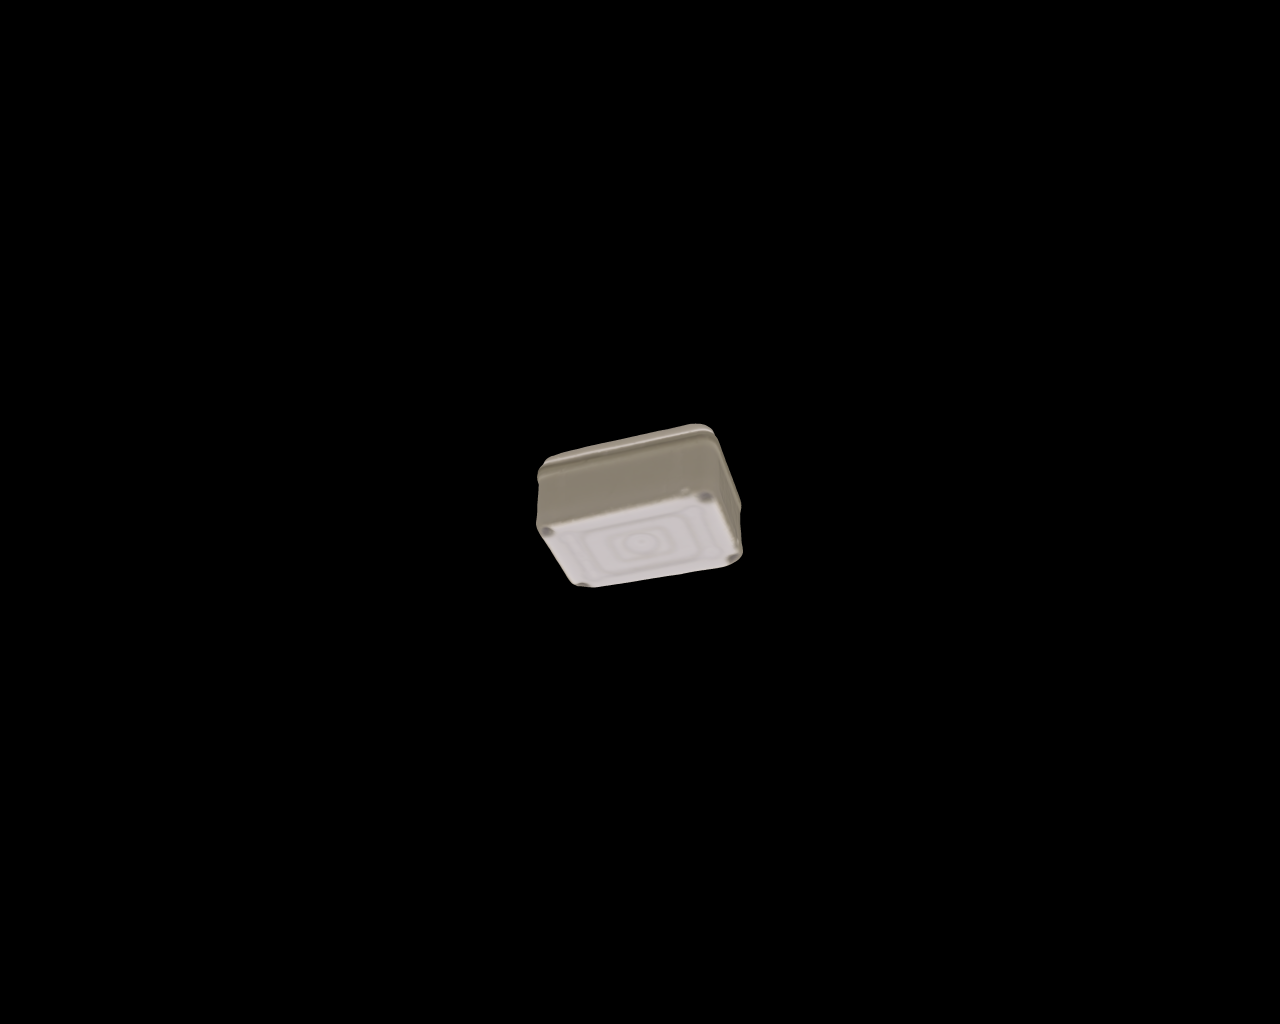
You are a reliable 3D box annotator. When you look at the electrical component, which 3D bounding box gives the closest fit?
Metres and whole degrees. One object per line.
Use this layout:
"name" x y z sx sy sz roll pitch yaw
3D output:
"electrical component" 0.001 -0.003 0.650 0.113 0.057 0.078 -11 -39 13
